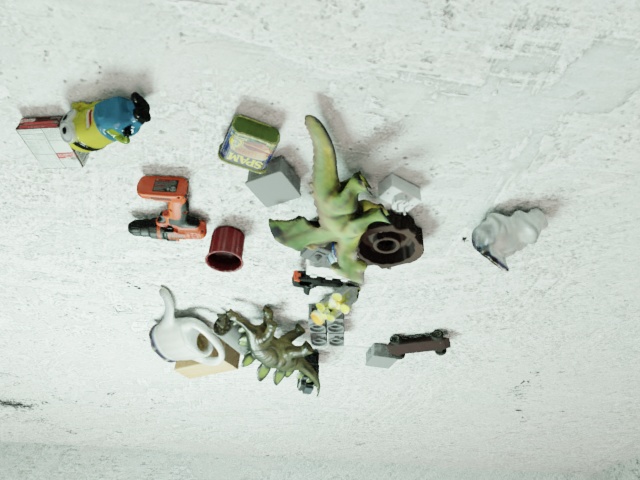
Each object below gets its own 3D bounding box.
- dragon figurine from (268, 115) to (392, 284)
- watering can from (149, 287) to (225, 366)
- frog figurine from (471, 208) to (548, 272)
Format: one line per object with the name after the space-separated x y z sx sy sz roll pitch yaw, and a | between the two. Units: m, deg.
0.003 -0.054 1.072 0.241 0.125 0.404 -31 122 15 | dragon figurine
-0.439 0.279 1.592 0.223 0.106 0.342 -16 123 29 | watering can
0.431 -0.020 1.181 0.136 0.124 0.159 35 96 -25 | frog figurine
